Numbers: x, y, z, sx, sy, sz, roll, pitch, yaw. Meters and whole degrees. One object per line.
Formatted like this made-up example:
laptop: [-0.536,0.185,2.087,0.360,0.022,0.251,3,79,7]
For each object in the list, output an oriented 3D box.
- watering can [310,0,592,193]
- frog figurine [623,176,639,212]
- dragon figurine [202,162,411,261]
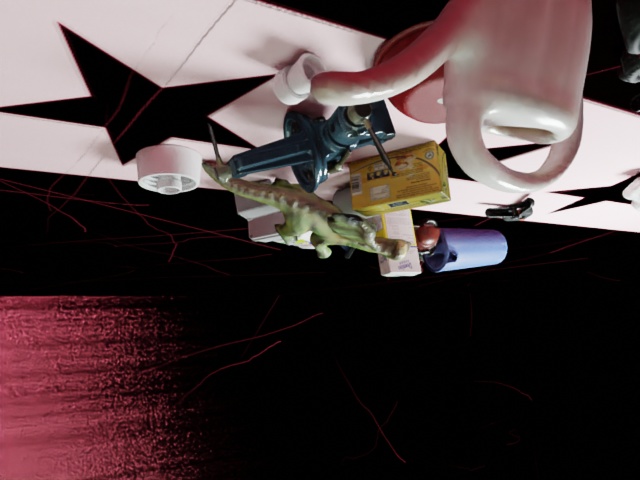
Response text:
watering can: [0.142,-0.159,0.424,0.347,0.225,0.104,9,179,-42]
frog figurine: [0.764,-0.099,1.137,0.159,0.125,0.135,14,126,-29]
dragon figurine: [0.003,-0.047,0.925,0.407,0.123,0.243,24,169,-33]
